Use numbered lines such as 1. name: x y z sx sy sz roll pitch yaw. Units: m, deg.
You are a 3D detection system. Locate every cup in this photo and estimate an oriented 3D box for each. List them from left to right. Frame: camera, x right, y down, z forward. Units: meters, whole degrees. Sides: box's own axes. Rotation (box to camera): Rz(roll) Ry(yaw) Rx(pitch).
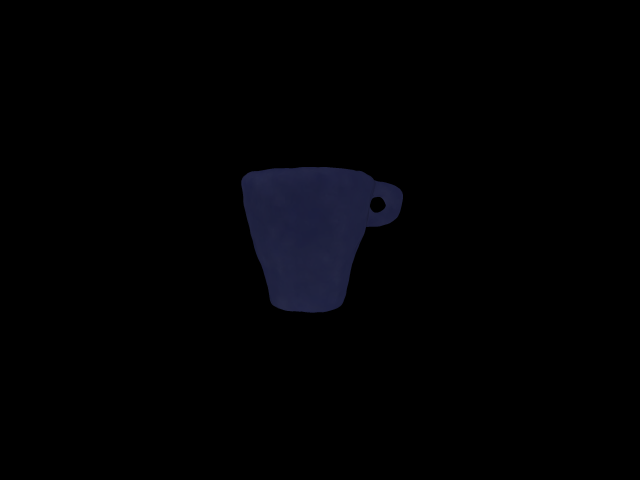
1. cup: 0.004 0.001 0.400 0.118 0.095 0.091 0 0 -21
